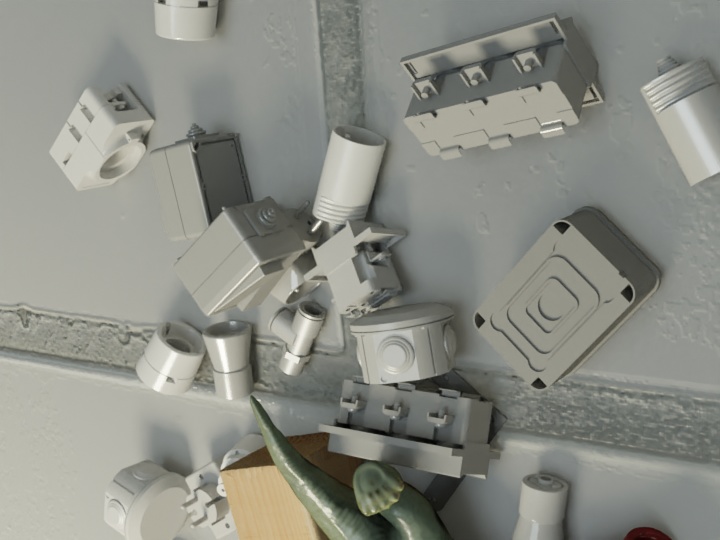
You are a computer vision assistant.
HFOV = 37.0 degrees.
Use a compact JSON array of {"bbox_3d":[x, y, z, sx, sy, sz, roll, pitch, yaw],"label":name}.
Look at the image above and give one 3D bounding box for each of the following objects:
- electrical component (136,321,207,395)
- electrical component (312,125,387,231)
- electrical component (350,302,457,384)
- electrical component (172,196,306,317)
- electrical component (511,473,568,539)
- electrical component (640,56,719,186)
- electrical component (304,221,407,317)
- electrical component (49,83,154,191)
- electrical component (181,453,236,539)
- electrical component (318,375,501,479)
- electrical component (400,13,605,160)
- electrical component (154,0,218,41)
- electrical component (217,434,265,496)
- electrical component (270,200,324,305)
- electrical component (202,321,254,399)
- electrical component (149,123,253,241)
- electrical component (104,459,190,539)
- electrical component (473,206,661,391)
[{"bbox_3d":[-0.174,0.080,1.000,0.055,0.055,0.047,40,118,20],"label":"electrical component"},{"bbox_3d":[-0.010,-0.069,0.851,0.043,0.043,0.081,28,117,26],"label":"electrical component"},{"bbox_3d":[0.035,0.055,0.827,0.080,0.080,0.051,-7,94,36],"label":"electrical component"},{"bbox_3d":[-0.090,-0.012,0.855,0.096,0.062,0.061,-43,77,34],"label":"electrical component"},{"bbox_3d":[0.137,0.188,0.817,0.044,0.044,0.065,13,105,32],"label":"electrical component"},{"bbox_3d":[0.212,-0.099,0.685,0.043,0.043,0.081,-30,84,37],"label":"electrical component"},{"bbox_3d":[0.000,0.000,0.854,0.081,0.042,0.063,-36,66,37],"label":"electrical component"},{"bbox_3d":[-0.237,-0.119,0.994,0.055,0.050,0.089,51,125,14],"label":"electrical component"},{"bbox_3d":[-0.134,0.213,0.992,0.047,0.077,0.065,-35,82,36],"label":"electrical component"},{"bbox_3d":[0.041,0.122,0.847,0.121,0.079,0.063,5,82,35],"label":"electrical component"},{"bbox_3d":[0.095,-0.122,0.742,0.121,0.063,0.078,-9,138,37],"label":"electrical component"},{"bbox_3d":[-0.146,-0.220,0.901,0.055,0.055,0.047,19,116,30],"label":"electrical component"},{"bbox_3d":[-0.105,0.179,0.966,0.040,0.078,0.040,7,110,19],"label":"electrical component"},{"bbox_3d":[-0.058,-0.025,0.897,0.077,0.043,0.079,51,124,13],"label":"electrical component"},{"bbox_3d":[-0.116,0.083,0.968,0.044,0.044,0.065,6,110,34],"label":"electrical component"},{"bbox_3d":[-0.139,-0.077,0.928,0.061,0.062,0.096,-8,97,37],"label":"electrical component"},{"bbox_3d":[-0.206,0.228,1.046,0.051,0.080,0.080,23,115,35],"label":"electrical component"},{"bbox_3d":[0.146,0.020,0.755,0.078,0.057,0.113,48,124,16],"label":"electrical component"}]
